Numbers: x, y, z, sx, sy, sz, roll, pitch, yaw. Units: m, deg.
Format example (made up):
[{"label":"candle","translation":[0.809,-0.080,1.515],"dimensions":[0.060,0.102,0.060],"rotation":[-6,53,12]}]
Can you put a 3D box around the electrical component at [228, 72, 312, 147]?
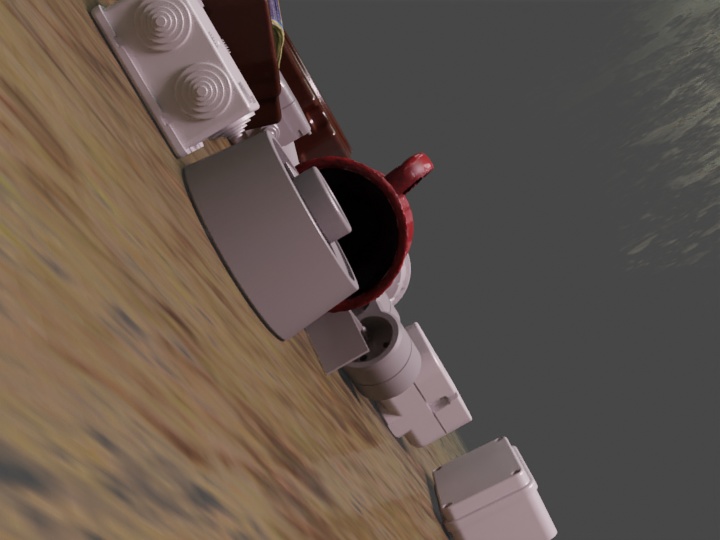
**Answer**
[{"label":"electrical component","translation":[-0.085,-0.133,0.891],"dimensions":[0.061,0.062,0.096],"rotation":[59,3,-28]}]

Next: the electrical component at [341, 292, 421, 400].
[{"label":"electrical component","translation":[0.006,0.044,0.797],"dimensions":[0.073,0.052,0.138],"rotation":[57,4,-43]}]

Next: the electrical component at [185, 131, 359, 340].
[{"label":"electrical component","translation":[-0.040,-0.024,0.578],"dimensions":[0.108,0.060,0.108],"rotation":[60,3,-5]}]

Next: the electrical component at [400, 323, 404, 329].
[{"label":"electrical component","translation":[0.027,0.078,0.966],"dimensions":[0.063,0.042,0.081],"rotation":[53,6,-41]}]

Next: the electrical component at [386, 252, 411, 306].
[{"label":"electrical component","translation":[0.000,0.000,0.885],"dimensions":[0.080,0.080,0.051],"rotation":[60,8,2]}]

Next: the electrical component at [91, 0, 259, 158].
[{"label":"electrical component","translation":[-0.098,-0.114,0.598],"dimensions":[0.099,0.048,0.099],"rotation":[60,3,-9]}]

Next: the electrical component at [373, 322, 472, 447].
[{"label":"electrical component","translation":[0.042,0.095,0.856],"dimensions":[0.095,0.059,0.053],"rotation":[58,4,-43]}]

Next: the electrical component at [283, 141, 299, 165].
[{"label":"electrical component","translation":[-0.069,-0.088,0.948],"dimensions":[0.065,0.044,0.044],"rotation":[64,0,-36]}]

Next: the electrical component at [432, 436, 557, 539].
[{"label":"electrical component","translation":[0.105,0.187,0.869],"dimensions":[0.057,0.078,0.113],"rotation":[63,2,-6]}]
